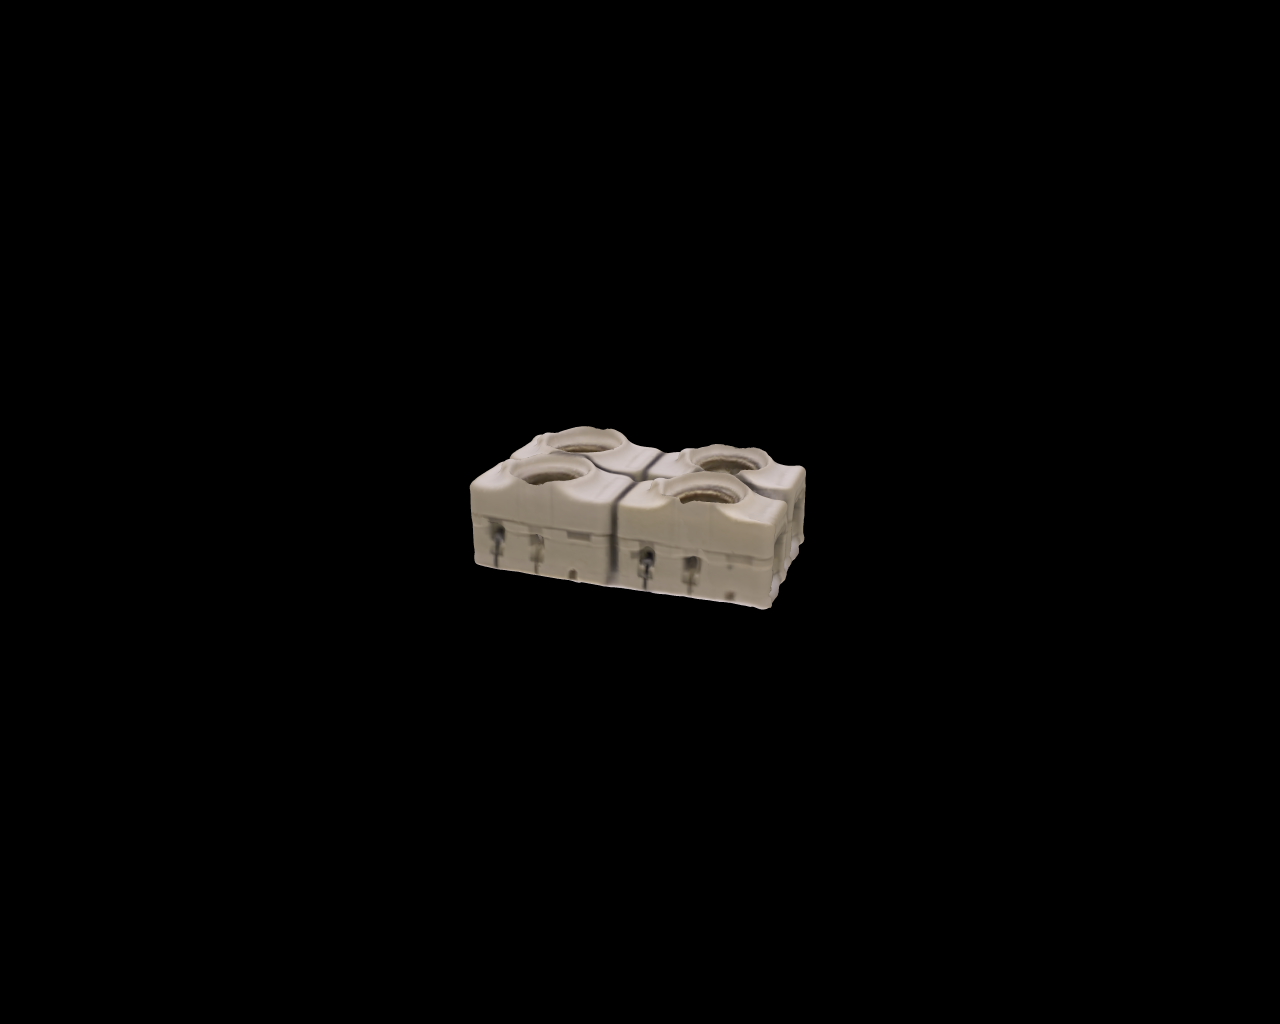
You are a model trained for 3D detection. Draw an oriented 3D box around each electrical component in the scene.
[{"bbox_3d":[0.001,-0.003,0.650,0.186,0.060,0.105,8,24,18],"label":"electrical component"}]
